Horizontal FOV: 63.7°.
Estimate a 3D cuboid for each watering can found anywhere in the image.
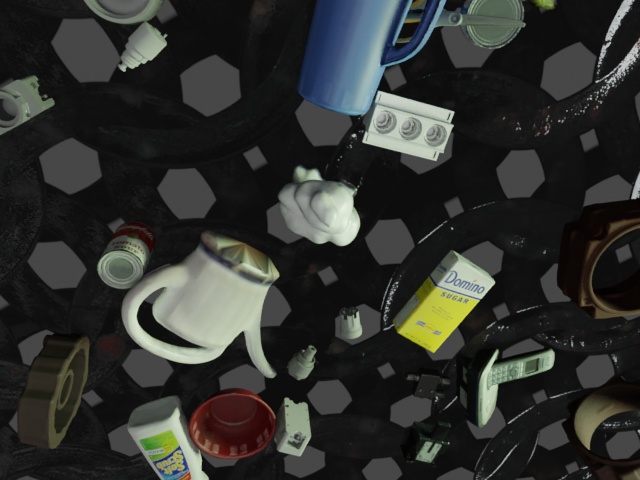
[{"bbox_3d":[-0.150,0.116,0.857,0.343,0.105,0.224,31,96,-42],"label":"watering can"}]

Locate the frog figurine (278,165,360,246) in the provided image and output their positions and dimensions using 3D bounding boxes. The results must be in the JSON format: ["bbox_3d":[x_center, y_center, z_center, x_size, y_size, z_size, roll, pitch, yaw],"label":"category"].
[{"bbox_3d":[0.002,-0.039,0.778,0.136,0.162,0.121,40,106,-21],"label":"frog figurine"}]

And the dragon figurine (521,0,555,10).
[{"bbox_3d":[0.365,-0.434,0.703,0.407,0.125,0.238,32,124,-17],"label":"dragon figurine"}]
